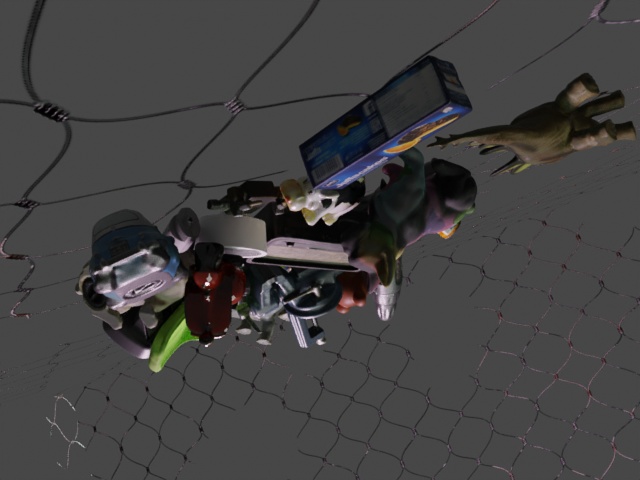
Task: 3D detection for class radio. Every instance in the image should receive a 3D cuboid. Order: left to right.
[{"bbox_3d":[-0.002,-0.003,0.920,0.229,0.073,0.131,5,158,-26],"label":"radio"}]

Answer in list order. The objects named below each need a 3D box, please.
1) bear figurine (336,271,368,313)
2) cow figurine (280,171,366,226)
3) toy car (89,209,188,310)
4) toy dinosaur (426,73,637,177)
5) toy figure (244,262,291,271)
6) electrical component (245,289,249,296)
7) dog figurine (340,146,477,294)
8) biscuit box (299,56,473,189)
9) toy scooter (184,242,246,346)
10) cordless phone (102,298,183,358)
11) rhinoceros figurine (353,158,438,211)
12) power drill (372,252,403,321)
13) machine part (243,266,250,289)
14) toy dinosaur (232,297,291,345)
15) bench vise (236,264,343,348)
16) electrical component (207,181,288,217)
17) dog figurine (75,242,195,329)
[{"bbox_3d":[0.071,0.047,1.145,0.132,0.196,0.120,-15,165,-30],"label":"bear figurine"},{"bbox_3d":[0.012,-0.071,0.776,0.098,0.068,0.167,-30,170,19],"label":"cow figurine"},{"bbox_3d":[-0.235,0.016,0.659,0.109,0.103,0.161,-26,167,-10],"label":"toy car"},{"bbox_3d":[0.355,-0.165,0.849,0.471,0.105,0.199,-4,165,-44],"label":"toy dinosaur"},{"bbox_3d":[-0.071,0.024,1.078,0.180,0.082,0.089,-15,164,-33],"label":"toy figure"},{"bbox_3d":[-0.222,0.105,1.226,0.119,0.047,0.075,-7,-167,-20],"label":"electrical component"},{"bbox_3d":[0.135,-0.018,0.827,0.191,0.219,0.108,20,165,-12],"label":"dog figurine"},{"bbox_3d":[0.068,-0.126,0.619,0.203,0.059,0.063,-28,167,38],"label":"biscuit box"},{"bbox_3d":[-0.149,0.080,0.762,0.075,0.135,0.184,1,171,0],"label":"toy scooter"},{"bbox_3d":[-0.331,0.117,0.913,0.184,0.088,0.146,6,-147,20],"label":"cordless phone"},{"bbox_3d":[0.149,-0.080,0.974,0.190,0.073,0.112,-26,170,27],"label":"rhinoceros figurine"},{"bbox_3d":[0.153,0.025,1.118,0.086,0.231,0.207,13,-134,25],"label":"power drill"},{"bbox_3d":[-0.130,0.060,1.093,0.139,0.084,0.039,-37,162,-51],"label":"machine part"},{"bbox_3d":[-0.127,0.135,1.354,0.131,0.192,0.405,20,144,-24],"label":"toy dinosaur"},{"bbox_3d":[-0.043,0.130,1.034,0.224,0.129,0.240,-36,132,-24],"label":"bench vise"},{"bbox_3d":[-0.093,-0.052,0.739,0.078,0.045,0.102,-28,167,31],"label":"electrical component"},{"bbox_3d":[-0.262,0.049,0.850,0.173,0.121,0.190,12,-159,18],"label":"dog figurine"}]
